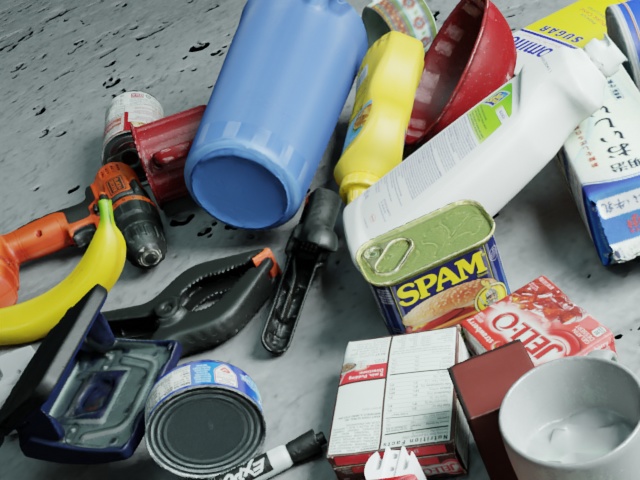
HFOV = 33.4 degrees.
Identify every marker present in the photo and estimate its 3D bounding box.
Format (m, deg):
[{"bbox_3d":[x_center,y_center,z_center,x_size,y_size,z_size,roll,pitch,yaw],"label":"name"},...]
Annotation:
[{"bbox_3d":[-0.051,0.166,0.752,0.121,0.020,0.020,-25,35,-3],"label":"marker"}]

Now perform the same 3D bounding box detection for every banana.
[{"bbox_3d":[-0.242,0.048,0.975,0.198,0.037,0.070,-39,73,13],"label":"banana"}]

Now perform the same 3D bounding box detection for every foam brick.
[{"bbox_3d":[0.119,0.113,0.674,0.053,0.078,0.051,-23,35,4],"label":"foam brick"}]

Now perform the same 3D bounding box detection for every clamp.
[{"bbox_3d":[-0.006,0.001,0.879,0.120,0.039,0.171,-56,14,38],"label":"clamp"},{"bbox_3d":[-0.131,0.068,0.912,0.210,0.036,0.165,-36,38,-12],"label":"clamp"}]

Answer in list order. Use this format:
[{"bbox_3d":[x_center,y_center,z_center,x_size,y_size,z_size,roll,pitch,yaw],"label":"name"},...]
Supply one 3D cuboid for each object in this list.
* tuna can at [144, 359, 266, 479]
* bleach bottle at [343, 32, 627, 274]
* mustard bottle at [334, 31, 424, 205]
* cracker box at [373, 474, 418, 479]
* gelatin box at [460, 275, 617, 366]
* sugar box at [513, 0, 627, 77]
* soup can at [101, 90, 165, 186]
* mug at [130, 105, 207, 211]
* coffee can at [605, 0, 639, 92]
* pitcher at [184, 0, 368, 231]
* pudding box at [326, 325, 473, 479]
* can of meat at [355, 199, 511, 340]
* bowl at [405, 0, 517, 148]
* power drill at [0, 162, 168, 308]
[{"bbox_3d":[-0.082,0.128,0.762,0.086,0.086,0.034,-21,32,3],"label":"tuna can"},{"bbox_3d":[0.131,-0.064,0.830,0.251,0.068,0.102,-40,29,19],"label":"bleach bottle"},{"bbox_3d":[0.051,-0.096,0.975,0.058,0.096,0.191,21,52,-8],"label":"mustard bottle"},{"bbox_3d":[-0.020,0.241,0.589,0.164,0.072,0.213,-12,37,17],"label":"cracker box"},{"bbox_3d":[0.153,0.071,0.751,0.073,0.030,0.089,-29,35,-8],"label":"gelatin box"},{"bbox_3d":[0.257,-0.193,1.028,0.176,0.048,0.093,-25,35,-4],"label":"sugar box"},{"bbox_3d":[-0.203,-0.113,1.167,0.068,0.068,0.102,-20,34,5],"label":"soup can"},{"bbox_3d":[-0.137,-0.087,1.067,0.081,0.093,0.117,-20,1,-4],"label":"mug"},{"bbox_3d":[0.326,-0.171,0.909,0.140,0.103,0.103,-16,35,10],"label":"coffee can"},{"bbox_3d":[-0.045,-0.119,1.012,0.145,0.149,0.242,-9,41,27],"label":"pitcher"},{"bbox_3d":[0.057,0.115,0.742,0.090,0.039,0.113,-10,39,18],"label":"pudding box"},{"bbox_3d":[0.088,0.031,0.794,0.102,0.084,0.057,-24,35,-2],"label":"can of meat"},{"bbox_3d":[0.136,-0.150,0.990,0.162,0.055,0.162,-61,12,23],"label":"bowl"},{"bbox_3d":[-0.246,0.006,1.047,0.187,0.057,0.184,-25,32,-7],"label":"power drill"}]
